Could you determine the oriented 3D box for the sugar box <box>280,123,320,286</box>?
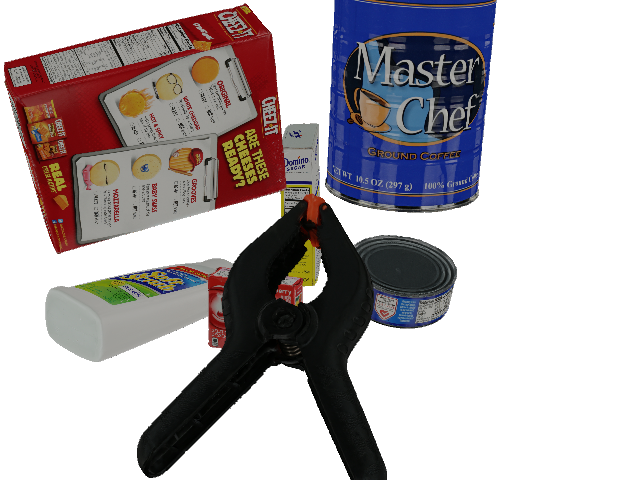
[{"bbox_3d":[-0.024,-0.042,1.269,0.048,0.176,0.093,-1,23,5],"label":"sugar box"}]

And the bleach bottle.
[{"bbox_3d":[-0.182,0.065,1.220,0.103,0.068,0.250,22,26,36],"label":"bleach bottle"}]

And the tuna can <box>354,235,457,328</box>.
[{"bbox_3d":[0.062,0.032,0.839,0.086,0.034,0.086,6,31,-4],"label":"tuna can"}]

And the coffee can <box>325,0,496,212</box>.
[{"bbox_3d":[0.057,-0.100,0.683,0.103,0.140,0.103,2,21,-1],"label":"coffee can"}]

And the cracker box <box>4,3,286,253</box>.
[{"bbox_3d":[-0.144,-0.096,0.911,0.213,0.164,0.072,-17,43,-15],"label":"cracker box"}]

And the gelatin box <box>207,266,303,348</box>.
[{"bbox_3d":[-0.062,0.068,1.004,0.089,0.073,0.030,7,18,17],"label":"gelatin box"}]

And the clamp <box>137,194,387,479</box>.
[{"bbox_3d":[-0.008,0.055,0.539,0.120,0.171,0.039,17,-28,10],"label":"clamp"}]
